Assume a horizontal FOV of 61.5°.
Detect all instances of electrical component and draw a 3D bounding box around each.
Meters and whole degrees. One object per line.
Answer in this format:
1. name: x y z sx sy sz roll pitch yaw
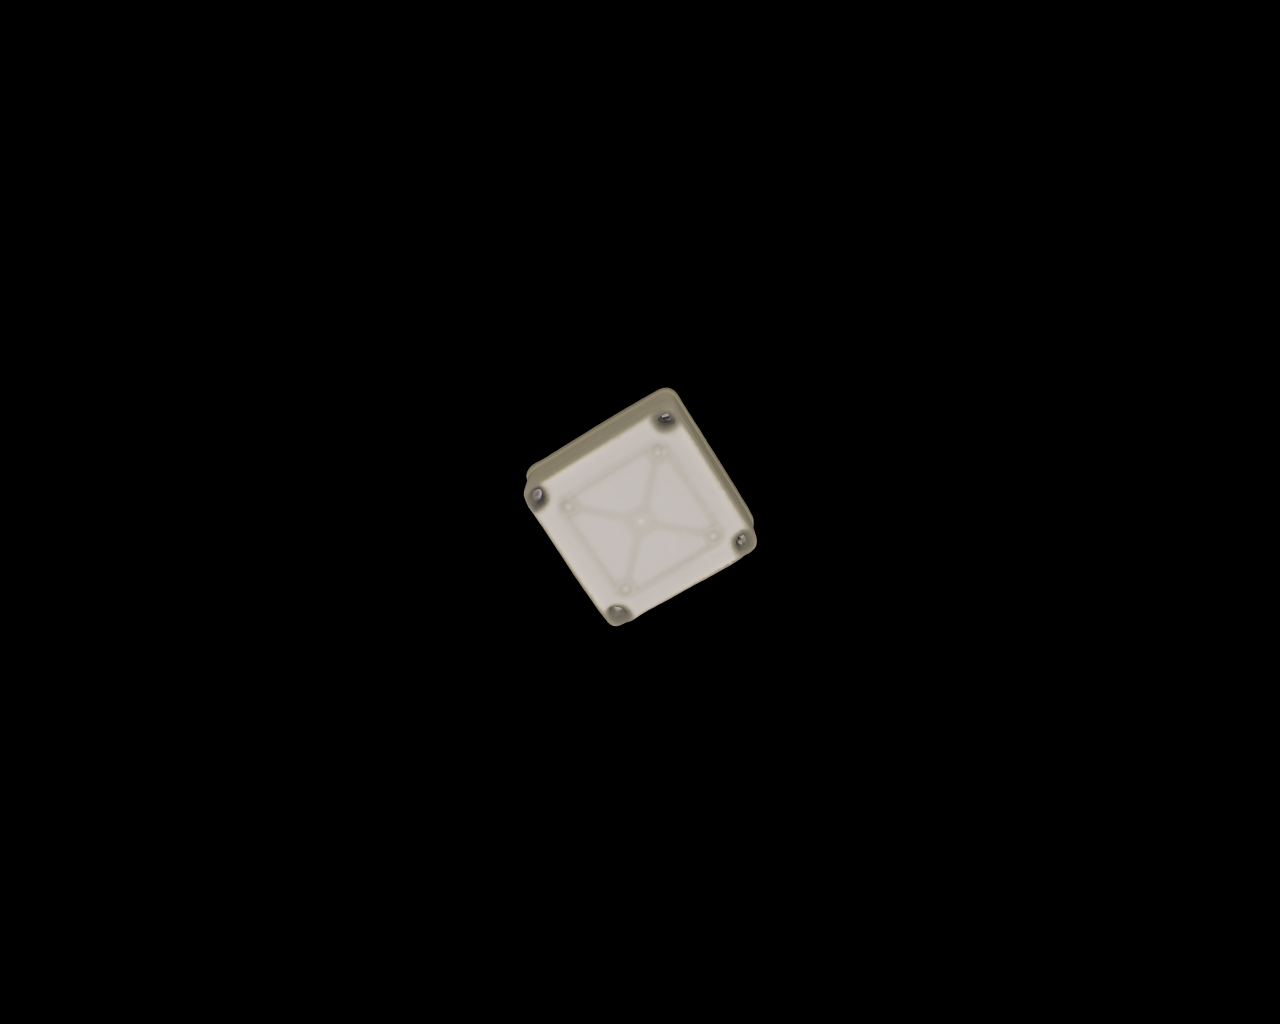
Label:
1. electrical component: 0.001 -0.003 0.650 0.108 0.108 0.056 -30 16 9
